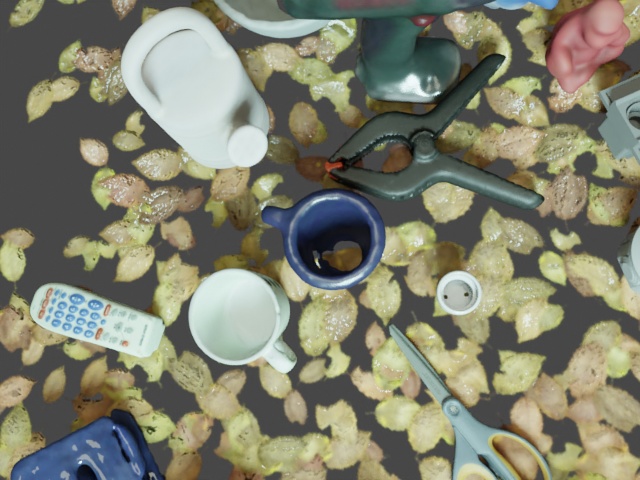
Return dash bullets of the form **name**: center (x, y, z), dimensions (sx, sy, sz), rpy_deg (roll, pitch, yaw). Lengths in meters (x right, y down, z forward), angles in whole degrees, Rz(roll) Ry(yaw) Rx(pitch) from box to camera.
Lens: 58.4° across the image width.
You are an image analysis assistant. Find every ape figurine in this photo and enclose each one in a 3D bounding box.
- **ape figurine**: center (0.260, -0.196, 0.549), dimensions (0.077, 0.092, 0.076), rpy_deg (-5, 78, 7)

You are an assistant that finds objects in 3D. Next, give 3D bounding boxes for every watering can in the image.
- **watering can**: center (-0.111, -0.140, 0.536), dimensions (0.172, 0.194, 0.101), rpy_deg (27, 84, 12)

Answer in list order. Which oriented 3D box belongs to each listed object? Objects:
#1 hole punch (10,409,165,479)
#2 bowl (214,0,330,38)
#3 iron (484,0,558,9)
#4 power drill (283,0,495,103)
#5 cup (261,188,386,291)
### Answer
- **hole punch**: center (-0.212, 0.226, 0.532), dimensions (0.101, 0.091, 0.108), rpy_deg (-33, 76, 1)
- **bowl**: center (-0.033, -0.283, 0.615), dimensions (0.167, 0.075, 0.167), rpy_deg (-1, 79, 8)
- **iron**: center (0.149, -0.345, 0.568), dimensions (0.258, 0.141, 0.119), rpy_deg (33, 85, 13)
- **power drill**: center (0.088, -0.201, 0.514), dimensions (0.229, 0.208, 0.076), rpy_deg (5, 80, 9)
- **cup**: center (0.005, 0.002, 0.544), dimensions (0.117, 0.095, 0.092), rpy_deg (20, 82, 11)
